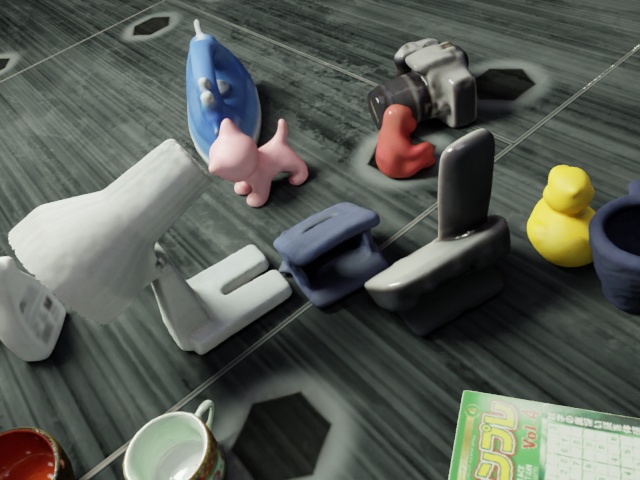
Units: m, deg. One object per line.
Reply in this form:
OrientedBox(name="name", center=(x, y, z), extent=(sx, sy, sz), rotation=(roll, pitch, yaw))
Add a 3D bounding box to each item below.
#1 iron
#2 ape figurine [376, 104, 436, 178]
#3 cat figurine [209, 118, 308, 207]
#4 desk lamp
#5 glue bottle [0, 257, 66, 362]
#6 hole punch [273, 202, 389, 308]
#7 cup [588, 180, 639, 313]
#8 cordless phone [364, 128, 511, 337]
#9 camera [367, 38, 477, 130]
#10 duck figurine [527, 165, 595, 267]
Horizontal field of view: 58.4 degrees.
OrientedBox(name="iron", center=(-0.157, -0.218, 0.855), extent=(0.118, 0.142, 0.258), rotation=(-16, 44, 0))
OrientedBox(name="ape figurine", center=(0.103, -0.130, 0.727), extent=(0.076, 0.092, 0.077), rotation=(-21, 44, -5))
OrientedBox(name="cat figurine", center=(-0.088, -0.110, 0.745), extent=(0.128, 0.118, 0.067), rotation=(-33, 46, -16))
OrientedBox(name="desk lamp", center=(-0.159, 0.016, 0.572), extent=(0.203, 0.214, 0.117), rotation=(-33, 46, -16))
OrientedBox(name="glue bottle", center=(-0.339, 0.055, 0.615), extent=(0.037, 0.173, 0.078), rotation=(-8, 45, 9))
OrientedBox(name="hole punch", center=(0.006, 0.002, 0.626), extent=(0.109, 0.091, 0.100), rotation=(-29, 45, -13))
OrientedBox(name="cup", center=(0.293, 0.011, 0.530), extent=(0.091, 0.095, 0.118), rotation=(2, 47, 18))
OrientedBox(name="cordless phone", center=(0.107, -0.011, 0.541), extent=(0.148, 0.185, 0.093), rotation=(-31, 46, -14))
OrientedBox(name="camera", center=(0.131, -0.217, 0.800), extent=(0.137, 0.101, 0.143), rotation=(-22, 44, -5))
OrientedBox(name="duck figurine", center=(0.256, -0.032, 0.590), extent=(0.077, 0.086, 0.104), rotation=(-5, 45, 12))
